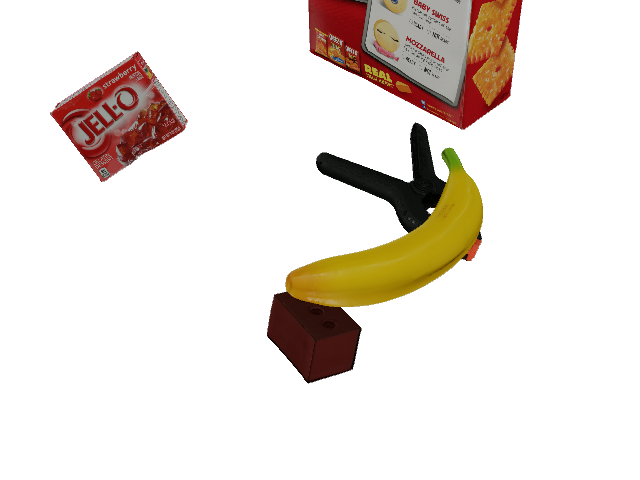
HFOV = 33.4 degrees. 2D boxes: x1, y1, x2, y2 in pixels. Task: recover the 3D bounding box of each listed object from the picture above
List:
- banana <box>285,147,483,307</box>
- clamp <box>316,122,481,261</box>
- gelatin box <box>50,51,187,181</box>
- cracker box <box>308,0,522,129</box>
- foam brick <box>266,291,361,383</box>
[{"bbox_3d":[0.060,0.003,0.749,0.070,0.037,0.197,34,48,22],"label":"banana"},{"bbox_3d":[0.103,-0.054,1.238,0.164,0.036,0.210,-15,52,-28],"label":"clamp"},{"bbox_3d":[-0.168,-0.103,0.893,0.089,0.073,0.030,-30,20,12],"label":"gelatin box"},{"bbox_3d":[0.069,-0.212,0.788,0.164,0.214,0.072,33,52,31],"label":"cracker box"},{"bbox_3d":[-0.007,0.085,0.994,0.052,0.051,0.078,-13,38,-31],"label":"foam brick"}]
